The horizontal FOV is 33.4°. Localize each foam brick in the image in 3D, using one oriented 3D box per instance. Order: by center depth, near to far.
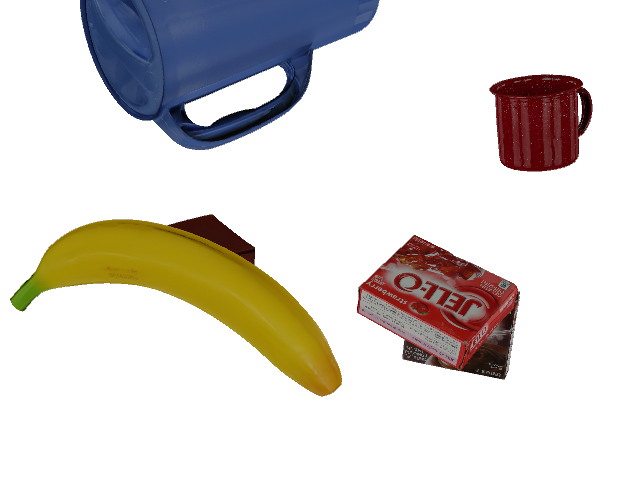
[{"bbox_3d":[-0.105,0.018,1.002,0.052,0.051,0.078,-14,34,-34],"label":"foam brick"}]

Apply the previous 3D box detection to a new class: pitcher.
[{"bbox_3d":[-0.066,-0.190,0.908,0.242,0.149,0.145,-24,44,-30],"label":"pitcher"}]

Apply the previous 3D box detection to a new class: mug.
[{"bbox_3d":[0.233,-0.124,1.104,0.117,0.081,0.093,-18,23,-27],"label":"mug"}]

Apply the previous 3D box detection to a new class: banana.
[{"bbox_3d":[-0.076,0.030,0.608,0.198,0.070,0.037,15,17,8],"label":"banana"}]

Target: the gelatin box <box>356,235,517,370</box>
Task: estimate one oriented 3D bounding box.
[{"bbox_3d":[0.082,0.041,0.750,0.089,0.030,0.073,28,46,24],"label":"gelatin box"}]

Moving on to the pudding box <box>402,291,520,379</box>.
[{"bbox_3d":[0.147,0.088,1.118,0.113,0.090,0.039,9,21,13],"label":"pudding box"}]
